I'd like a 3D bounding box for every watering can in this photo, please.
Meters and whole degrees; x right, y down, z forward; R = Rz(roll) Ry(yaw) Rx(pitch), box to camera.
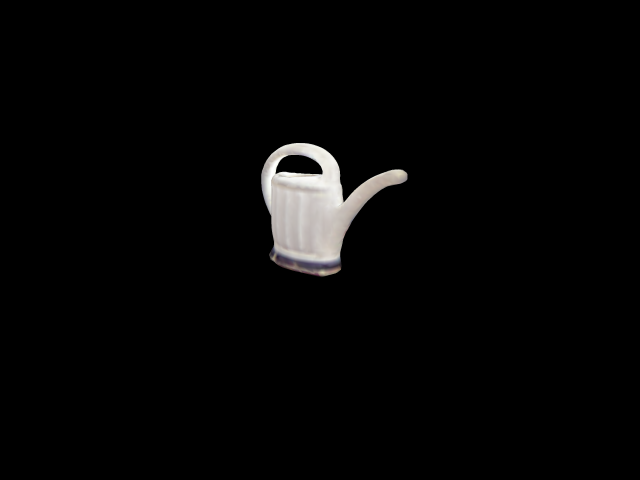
[{"bbox_3d":[0.003,-0.043,0.850,0.104,0.222,0.350,-11,19,-37],"label":"watering can"}]
